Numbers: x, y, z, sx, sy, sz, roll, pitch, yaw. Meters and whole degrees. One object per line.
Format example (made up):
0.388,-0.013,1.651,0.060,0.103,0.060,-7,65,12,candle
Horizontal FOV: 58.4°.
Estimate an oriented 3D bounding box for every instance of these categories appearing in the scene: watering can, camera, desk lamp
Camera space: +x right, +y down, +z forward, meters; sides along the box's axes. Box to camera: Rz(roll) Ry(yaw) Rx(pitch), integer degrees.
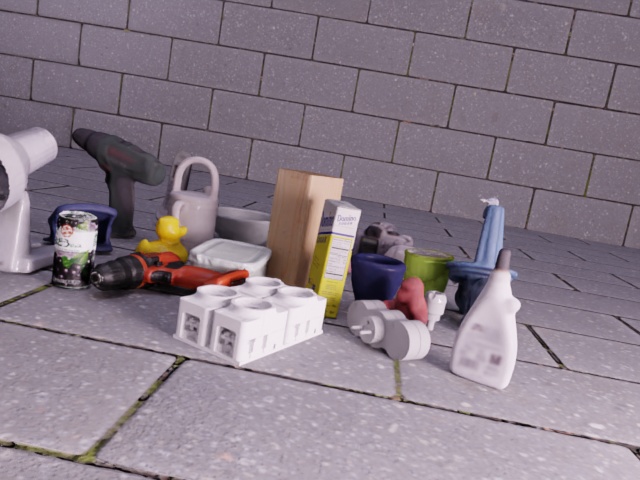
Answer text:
-0.260,-0.076,1.180,0.101,0.194,0.172,8,10,-12,watering can
0.171,0.008,1.400,0.142,0.101,0.137,15,11,31,camera
-0.460,-0.063,0.845,0.118,0.213,0.203,11,10,6,desk lamp

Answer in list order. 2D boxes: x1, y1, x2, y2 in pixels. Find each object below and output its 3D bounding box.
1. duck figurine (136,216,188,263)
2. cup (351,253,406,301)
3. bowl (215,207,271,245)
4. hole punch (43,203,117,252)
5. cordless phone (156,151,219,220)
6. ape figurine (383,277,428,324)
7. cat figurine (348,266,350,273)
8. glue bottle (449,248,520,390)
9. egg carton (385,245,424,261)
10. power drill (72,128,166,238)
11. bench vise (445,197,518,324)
-0.285,-0.002,1.047,0.077,0.086,0.105,16,12,34,duck figurine
0.094,0.075,0.953,0.091,0.095,0.118,14,10,22,cup
-0.178,-0.026,1.329,0.167,0.075,0.167,9,10,-1,bowl
-0.434,-0.029,1.039,0.109,0.091,0.100,2,12,-37,hole punch
-0.314,-0.116,1.390,0.147,0.185,0.094,13,10,19,cordless phone
0.129,0.099,0.853,0.076,0.092,0.077,2,12,-39,ape figurine
0.011,0.004,1.213,0.127,0.118,0.067,13,10,18,cat figurine
0.217,0.095,0.722,0.077,0.173,0.037,15,11,29,glue bottle
0.211,0.057,1.250,0.150,0.069,0.107,11,10,8,egg carton
-0.435,-0.117,1.204,0.229,0.208,0.076,13,10,18,power drill
0.290,0.043,0.957,0.122,0.220,0.207,7,10,-14,bench vise
